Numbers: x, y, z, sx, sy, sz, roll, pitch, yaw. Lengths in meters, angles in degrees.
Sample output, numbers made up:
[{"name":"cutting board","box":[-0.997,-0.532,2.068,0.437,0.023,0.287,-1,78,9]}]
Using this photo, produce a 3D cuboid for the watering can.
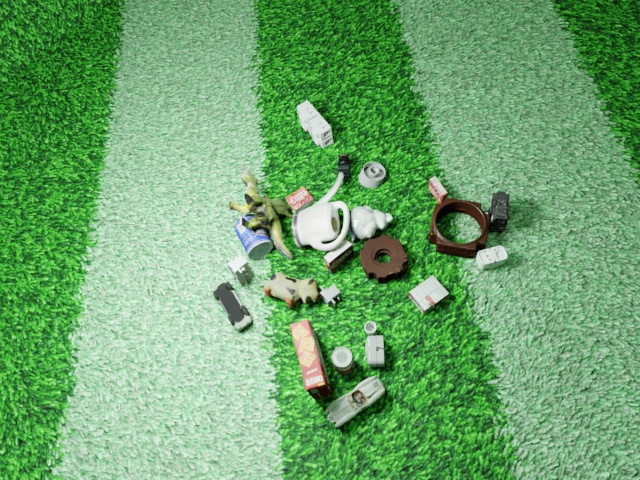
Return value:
[{"name":"watering can","box":[0.006,-0.097,1.924,0.223,0.102,0.356,-14,50,19]}]

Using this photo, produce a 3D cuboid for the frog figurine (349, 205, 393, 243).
[{"name":"frog figurine","box":[0.186,-0.068,1.894,0.159,0.120,0.141,-11,41,15]}]

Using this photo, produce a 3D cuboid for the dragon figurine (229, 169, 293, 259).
[{"name":"dragon figurine","box":[-0.180,-0.103,1.920,0.413,0.120,0.245,50,33,12]}]
